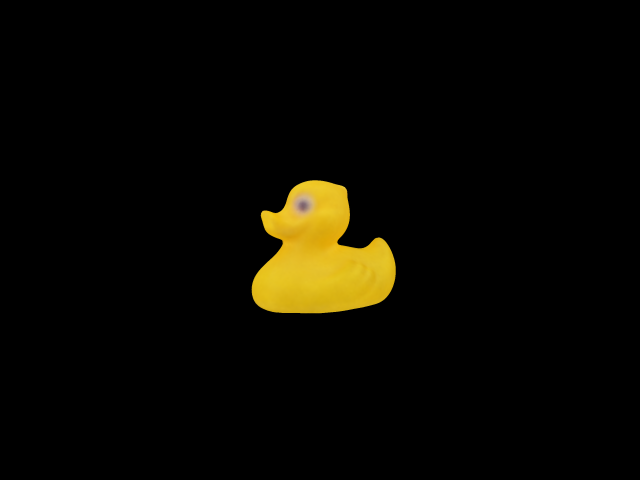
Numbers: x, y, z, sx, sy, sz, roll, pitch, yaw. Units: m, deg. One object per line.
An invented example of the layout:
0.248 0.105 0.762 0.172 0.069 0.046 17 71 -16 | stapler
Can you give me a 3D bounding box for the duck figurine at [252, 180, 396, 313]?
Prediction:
0.004 0.001 0.400 0.105 0.086 0.077 -3 7 -22 | duck figurine
